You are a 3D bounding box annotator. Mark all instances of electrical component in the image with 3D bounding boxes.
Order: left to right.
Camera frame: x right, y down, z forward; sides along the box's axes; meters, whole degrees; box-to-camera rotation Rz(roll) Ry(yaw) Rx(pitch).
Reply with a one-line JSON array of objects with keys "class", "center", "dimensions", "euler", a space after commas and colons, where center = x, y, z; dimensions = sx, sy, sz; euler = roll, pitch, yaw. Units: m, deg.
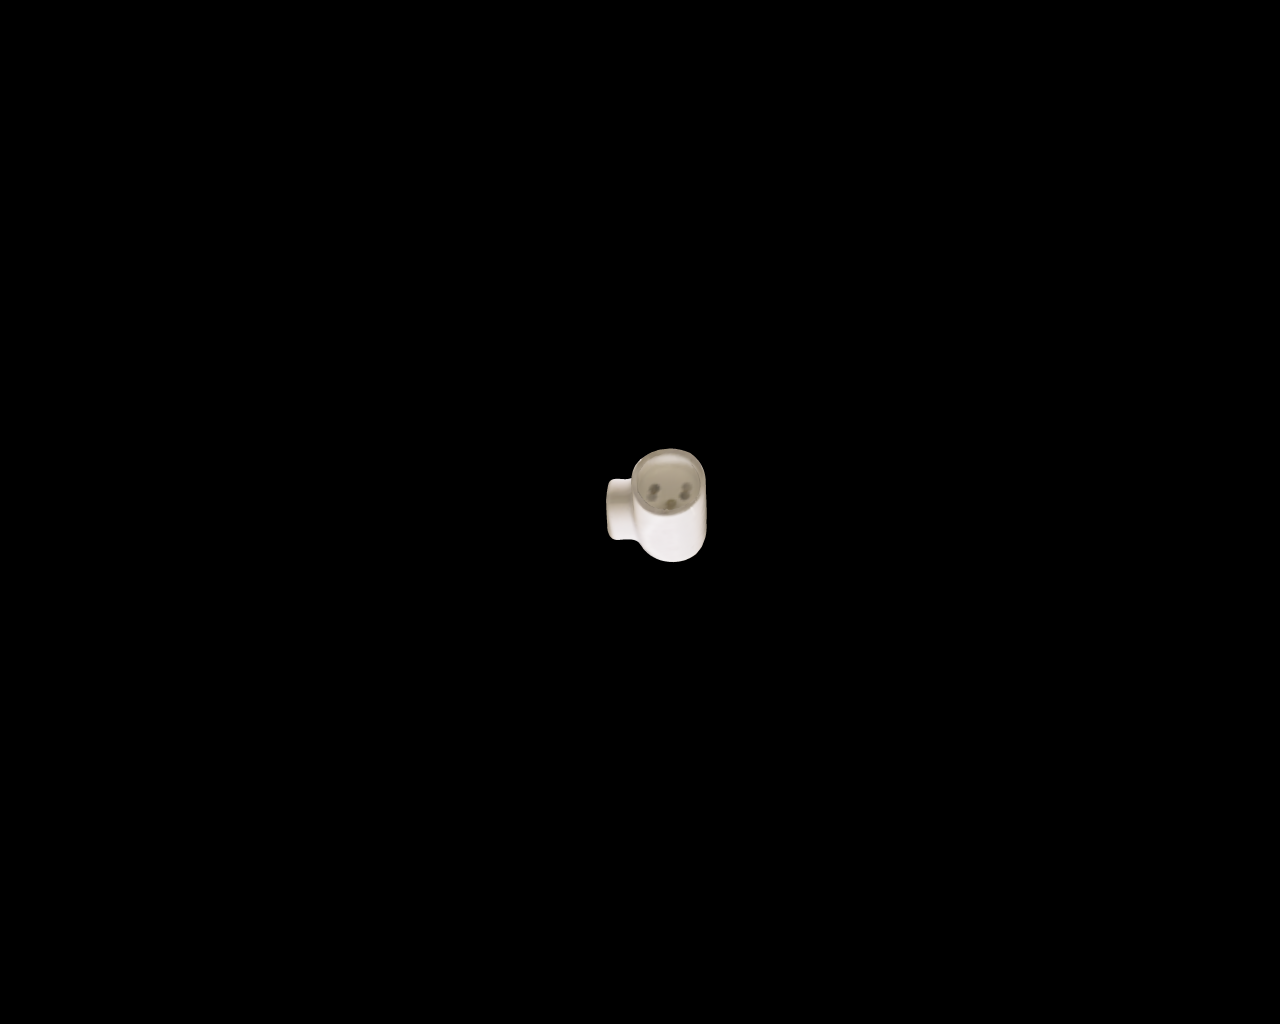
[{"class": "electrical component", "center": [0.001, -0.003, 0.650], "dimensions": [0.079, 0.044, 0.077], "euler": [-1, -23, 3]}]
